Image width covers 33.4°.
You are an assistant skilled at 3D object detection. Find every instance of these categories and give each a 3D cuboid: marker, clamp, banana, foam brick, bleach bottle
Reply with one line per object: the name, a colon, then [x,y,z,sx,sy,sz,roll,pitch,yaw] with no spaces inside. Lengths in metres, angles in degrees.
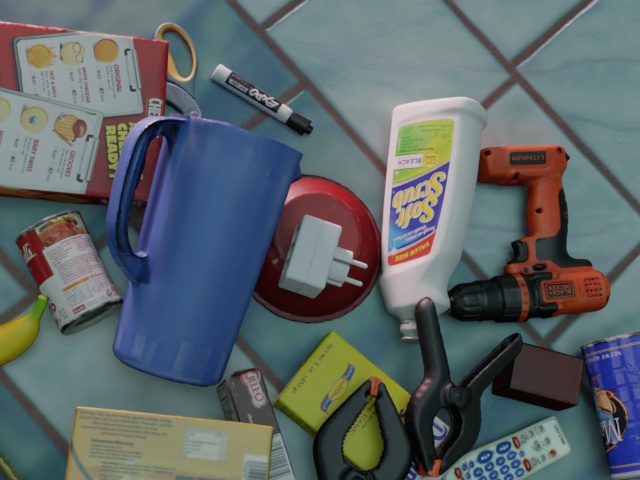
marker: [-0.060,-0.148,1.141,0.121,0.020,0.020,32,71,-2]
clamp: [0.137,0.149,1.046,0.120,0.039,0.171,12,82,-13]
banana: [-0.348,0.094,0.996,0.197,0.037,0.069,-8,101,-10]
clamp: [0.025,0.233,1.005,0.164,0.036,0.210,4,81,-1]
foam brick: [0.226,0.141,1.106,0.078,0.053,0.051,16,72,-8]
bleach bottle: [0.115,-0.018,1.107,0.103,0.068,0.251,-3,72,30]

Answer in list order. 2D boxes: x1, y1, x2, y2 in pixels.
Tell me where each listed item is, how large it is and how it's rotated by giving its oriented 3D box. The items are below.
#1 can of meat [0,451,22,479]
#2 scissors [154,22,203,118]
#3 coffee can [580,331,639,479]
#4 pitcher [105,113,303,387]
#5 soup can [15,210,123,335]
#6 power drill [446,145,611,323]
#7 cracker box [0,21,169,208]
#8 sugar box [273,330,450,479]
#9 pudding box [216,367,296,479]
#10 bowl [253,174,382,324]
can of meat: [-0.317,0.228,0.963,0.083,0.057,0.102,-37,85,-16]
scissors: [-0.154,-0.133,1.119,0.096,0.016,0.202,-11,78,-13]
coffee can: [0.334,0.169,1.095,0.102,0.103,0.140,-7,76,-14]
pitcher: [-0.120,0.007,1.002,0.149,0.145,0.243,17,89,5]
soup can: [-0.240,0.032,1.027,0.068,0.069,0.102,-26,82,-18]
power drill: [0.210,-0.005,1.142,0.184,0.057,0.187,-3,78,-16]
cracker box: [-0.263,-0.122,1.054,0.213,0.072,0.164,5,84,-12]
sugar box: [0.049,0.182,1.060,0.176,0.048,0.093,38,71,1]
pudding box: [-0.062,0.182,1.013,0.039,0.090,0.113,-14,79,-14]
bowl: [-0.007,0.001,1.093,0.162,0.055,0.162,3,75,-11]
